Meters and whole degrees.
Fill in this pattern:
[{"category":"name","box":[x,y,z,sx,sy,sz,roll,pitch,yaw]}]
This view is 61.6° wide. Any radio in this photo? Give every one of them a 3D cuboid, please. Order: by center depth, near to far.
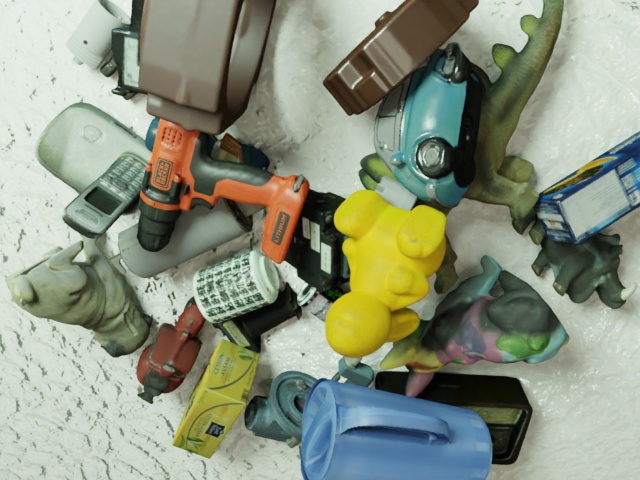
[{"category":"radio","box":[0.199,0.280,0.844,0.230,0.073,0.131,3,115,2]}]

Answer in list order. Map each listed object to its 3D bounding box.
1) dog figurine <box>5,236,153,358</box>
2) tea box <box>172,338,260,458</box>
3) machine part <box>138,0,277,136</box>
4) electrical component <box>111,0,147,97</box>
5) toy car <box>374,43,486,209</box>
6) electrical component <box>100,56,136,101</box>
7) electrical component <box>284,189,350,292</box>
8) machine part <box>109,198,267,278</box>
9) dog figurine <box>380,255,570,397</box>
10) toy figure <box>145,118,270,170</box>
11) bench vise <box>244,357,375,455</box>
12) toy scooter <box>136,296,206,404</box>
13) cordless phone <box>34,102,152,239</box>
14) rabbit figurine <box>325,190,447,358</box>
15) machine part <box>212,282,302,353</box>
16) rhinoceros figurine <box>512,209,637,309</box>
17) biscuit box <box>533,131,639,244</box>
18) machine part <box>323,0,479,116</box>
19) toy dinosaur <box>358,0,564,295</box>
[{"category":"dog figurine","box":[-0.319,0.100,0.738,0.121,0.172,0.190,-20,106,24]},{"category":"tea box","box":[-0.159,0.243,0.817,0.068,0.098,0.169,26,125,-10]},{"category":"machine part","box":[-0.107,-0.223,0.549,0.087,0.201,0.201,16,116,-2]},{"category":"electrical component","box":[-0.196,-0.219,0.612,0.075,0.048,0.119,10,114,5]},{"category":"toy car","box":[0.107,-0.116,0.558,0.103,0.109,0.161,7,93,29]},{"category":"electrical component","box":[-0.220,-0.216,0.657,0.094,0.021,0.063,-33,109,18]},{"category":"electrical component","box":[-0.001,-0.002,0.690,0.058,0.134,0.114,-22,125,-34]},{"category":"machine part","box":[-0.181,-0.013,0.723,0.243,0.079,0.079,-23,112,14]},{"category":"dog figurine","box":[0.192,0.139,0.727,0.219,0.192,0.108,-40,115,3]},{"category":"toy figure","box":[-0.141,-0.112,0.686,0.154,0.058,0.064,17,157,-6]},{"category":"bench vise","box":[0.013,0.258,0.822,0.223,0.129,0.240,27,118,-13]},{"category":"toy scooter","box":[-0.221,0.176,0.784,0.075,0.135,0.183,29,115,-13]},{"category":"cordless phone","box":[-0.281,-0.075,0.639,0.146,0.184,0.088,36,117,-14]},{"category":"rabbit figurine","box":[0.058,0.053,0.593,0.122,0.173,0.162,19,154,20]},{"category":"machine part","box":[-0.088,0.119,0.804,0.139,0.039,0.084,-32,102,19]},{"category":"rhinoceros figurine","box":[0.342,0.017,0.715,0.112,0.073,0.190,-37,105,4]},{"category":"biscuit box","box":[0.355,-0.072,0.634,0.203,0.063,0.059,-31,100,-6]},{"category":"machine part","box":[0.078,-0.205,0.562,0.179,0.179,0.056,-40,105,19]},{"category":"toy dinosaur","box":[0.165,-0.097,0.651,0.198,0.105,0.471,33,109,-9]}]
